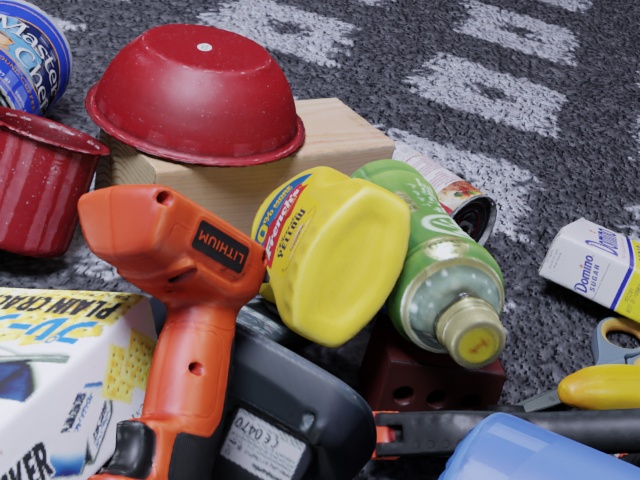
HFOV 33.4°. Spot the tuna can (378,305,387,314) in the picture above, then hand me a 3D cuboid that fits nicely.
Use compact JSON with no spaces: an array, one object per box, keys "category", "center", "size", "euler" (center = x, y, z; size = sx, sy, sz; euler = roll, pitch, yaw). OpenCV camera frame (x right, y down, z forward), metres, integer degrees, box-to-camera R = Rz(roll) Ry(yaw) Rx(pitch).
[{"category":"tuna can","center":[0.038,0.018,0.799],"size":[0.086,0.034,0.086],"euler":[10,31,-6]}]

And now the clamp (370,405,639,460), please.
[{"category":"clamp","center":[0.116,0.113,0.618],"size":[0.171,0.120,0.039],"euler":[1,70,-14]}]

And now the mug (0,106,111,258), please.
[{"category":"mug","center":[-0.210,-0.043,0.732],"size":[0.117,0.081,0.093],"euler":[25,10,22]}]

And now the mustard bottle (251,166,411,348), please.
[{"category":"mustard bottle","center":[-0.005,0.001,0.684],"size":[0.058,0.096,0.192],"euler":[25,2,-17]}]

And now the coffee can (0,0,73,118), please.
[{"category":"coffee can","center":[-0.263,-0.119,0.835],"size":[0.103,0.103,0.140],"euler":[13,31,-2]}]

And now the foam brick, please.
[{"category":"foam brick","center":[0.070,0.086,0.681],"size":[0.078,0.053,0.051],"euler":[7,31,-11]}]

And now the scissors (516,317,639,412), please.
[{"category":"scissors","center":[0.189,0.089,0.761],"size":[0.201,0.016,0.096],"euler":[-1,32,-24]}]

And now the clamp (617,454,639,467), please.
[{"category":"clamp","center":[0.246,0.149,0.585],"size":[0.210,0.164,0.036],"euler":[22,71,48]}]

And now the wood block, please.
[{"category":"wood block","center":[-0.057,-0.044,0.807],"size":[0.205,0.091,0.090],"euler":[-10,37,-34]}]

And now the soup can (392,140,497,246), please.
[{"category":"soup can","center":[0.083,-0.030,0.864],"size":[0.068,0.068,0.102],"euler":[-16,41,-40]}]

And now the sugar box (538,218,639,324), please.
[{"category":"sugar box","center":[0.267,0.040,0.832],"size":[0.176,0.048,0.093],"euler":[29,19,19]}]

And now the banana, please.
[{"category":"banana","center":[0.247,0.115,0.706],"size":[0.197,0.037,0.069],"euler":[19,15,-3]}]

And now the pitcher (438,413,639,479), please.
[{"category":"pitcher","center":[0.171,0.181,0.511],"size":[0.243,0.149,0.144],"euler":[24,47,23]}]

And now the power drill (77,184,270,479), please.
[{"category":"power drill","center":[-0.082,0.074,0.474],"size":[0.057,0.187,0.184],"euler":[-3,-20,26]}]

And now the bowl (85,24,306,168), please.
[{"category":"bowl","center":[-0.085,-0.113,0.765],"size":[0.162,0.055,0.162],"euler":[10,29,-6]}]
